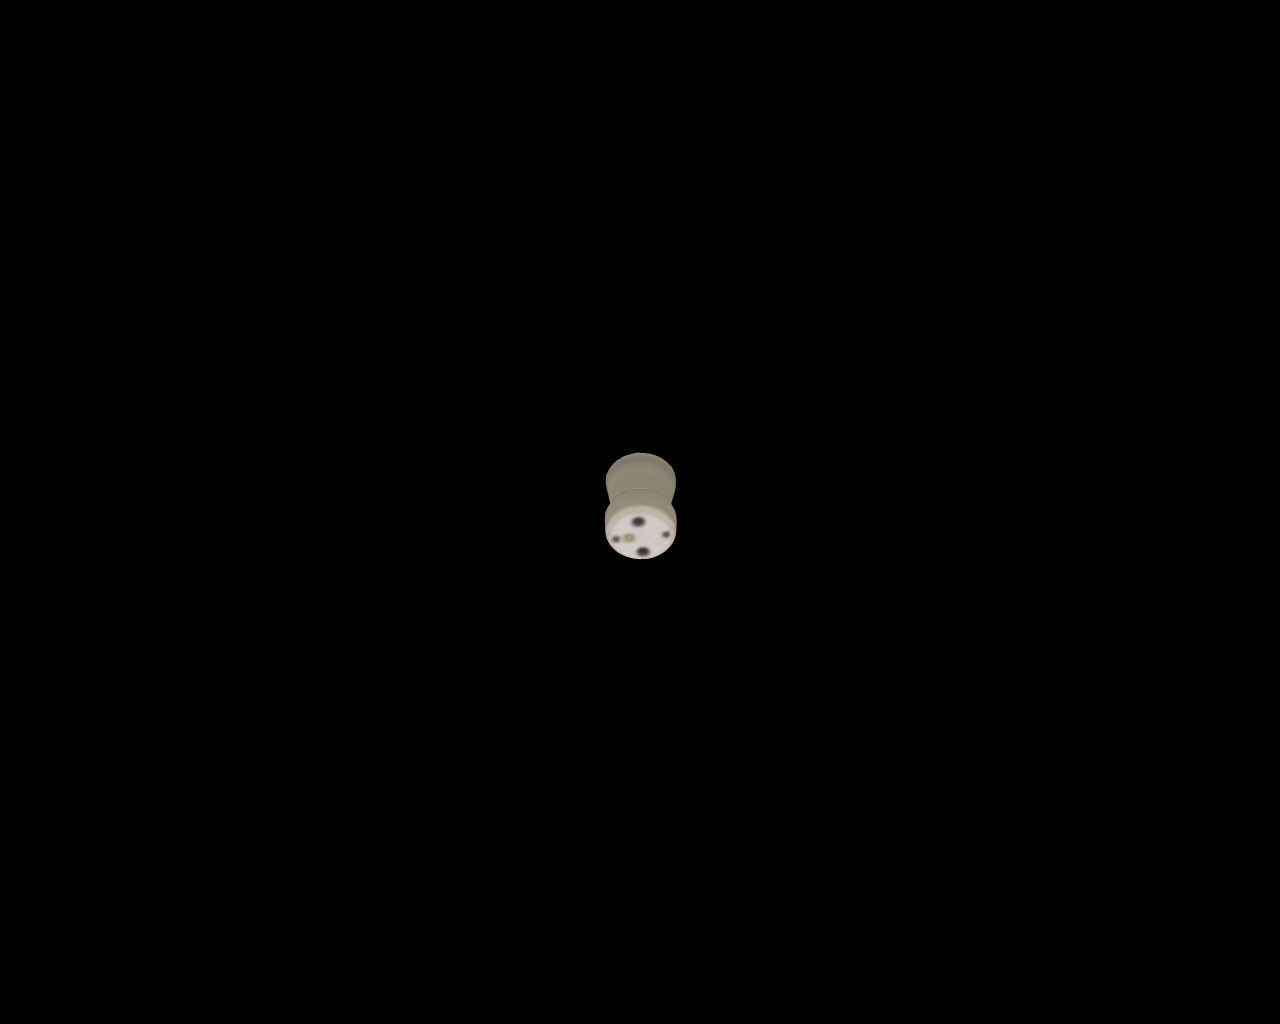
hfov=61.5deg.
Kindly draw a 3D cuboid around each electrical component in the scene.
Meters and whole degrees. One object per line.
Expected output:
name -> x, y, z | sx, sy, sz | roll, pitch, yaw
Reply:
electrical component -> 0.001, -0.003, 0.650 | 0.045, 0.044, 0.055 | 0, 40, 0
